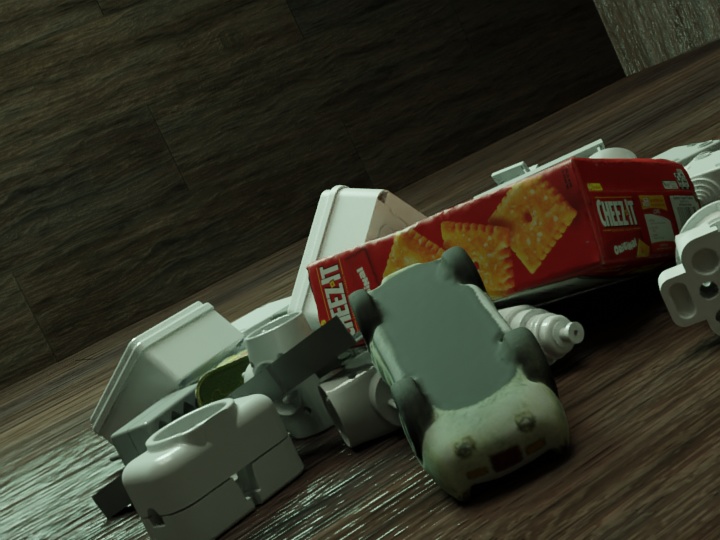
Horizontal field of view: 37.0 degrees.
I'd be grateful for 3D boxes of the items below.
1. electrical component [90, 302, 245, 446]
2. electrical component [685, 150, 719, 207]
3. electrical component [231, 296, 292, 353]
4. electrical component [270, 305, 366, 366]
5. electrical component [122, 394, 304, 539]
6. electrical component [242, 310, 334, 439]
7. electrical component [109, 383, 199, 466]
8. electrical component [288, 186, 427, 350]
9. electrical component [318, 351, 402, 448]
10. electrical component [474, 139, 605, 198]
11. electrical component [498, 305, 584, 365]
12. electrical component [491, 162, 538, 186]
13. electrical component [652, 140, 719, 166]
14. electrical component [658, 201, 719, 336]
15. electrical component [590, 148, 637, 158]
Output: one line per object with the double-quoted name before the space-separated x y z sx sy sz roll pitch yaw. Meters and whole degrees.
"electrical component" -0.166 0.096 0.934 0.108 0.056 0.109 -58 -12 30
"electrical component" 0.268 -0.060 0.745 0.100 0.048 0.100 -20 7 35
"electrical component" -0.091 0.071 1.039 0.109 0.056 0.109 -30 7 -38
"electrical component" -0.027 0.049 0.940 0.096 0.061 0.061 -20 8 43
"electrical component" -0.087 0.114 0.630 0.054 0.059 0.095 -19 9 46
"electrical component" -0.054 0.076 0.748 0.079 0.077 0.044 -20 9 46
"electrical component" -0.161 0.132 0.833 0.076 0.047 0.083 -22 7 27
"electrical component" 0.000 0.000 0.814 0.057 0.113 0.078 6 -16 39
"electrical component" 0.022 0.071 0.634 0.077 0.044 0.079 -27 6 -11
"electrical component" 0.174 -0.053 0.956 0.121 0.078 0.063 -25 35 9
"electrical component" 0.096 0.040 0.616 0.040 0.040 0.078 -29 8 -33
"electrical component" 0.172 -0.068 1.115 0.042 0.081 0.063 -20 31 45
"electrical component" 0.246 -0.065 0.869 0.100 0.048 0.100 -26 6 -7
"electrical component" 0.190 -0.004 0.538 0.078 0.058 0.057 -24 9 17
"electrical component" 0.188 -0.036 0.801 0.043 0.077 0.079 4 -41 -10
